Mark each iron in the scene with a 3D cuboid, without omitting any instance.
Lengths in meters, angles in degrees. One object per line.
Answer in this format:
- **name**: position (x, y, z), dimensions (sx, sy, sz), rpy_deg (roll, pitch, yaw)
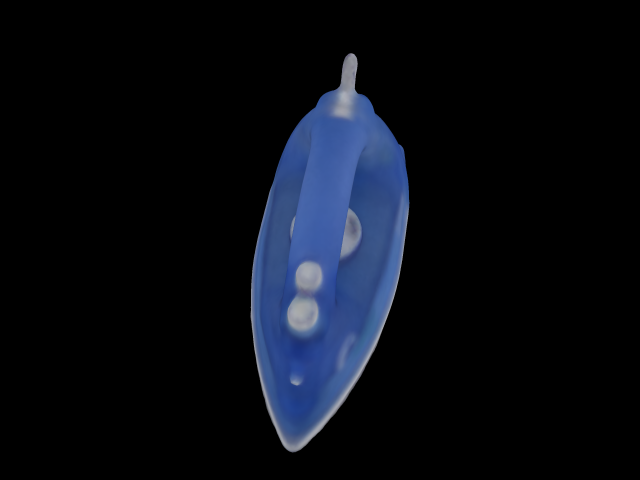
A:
- **iron**: position (0.004, 0.001, 0.400), dimensions (0.118, 0.141, 0.258), rpy_deg (8, 58, 5)
